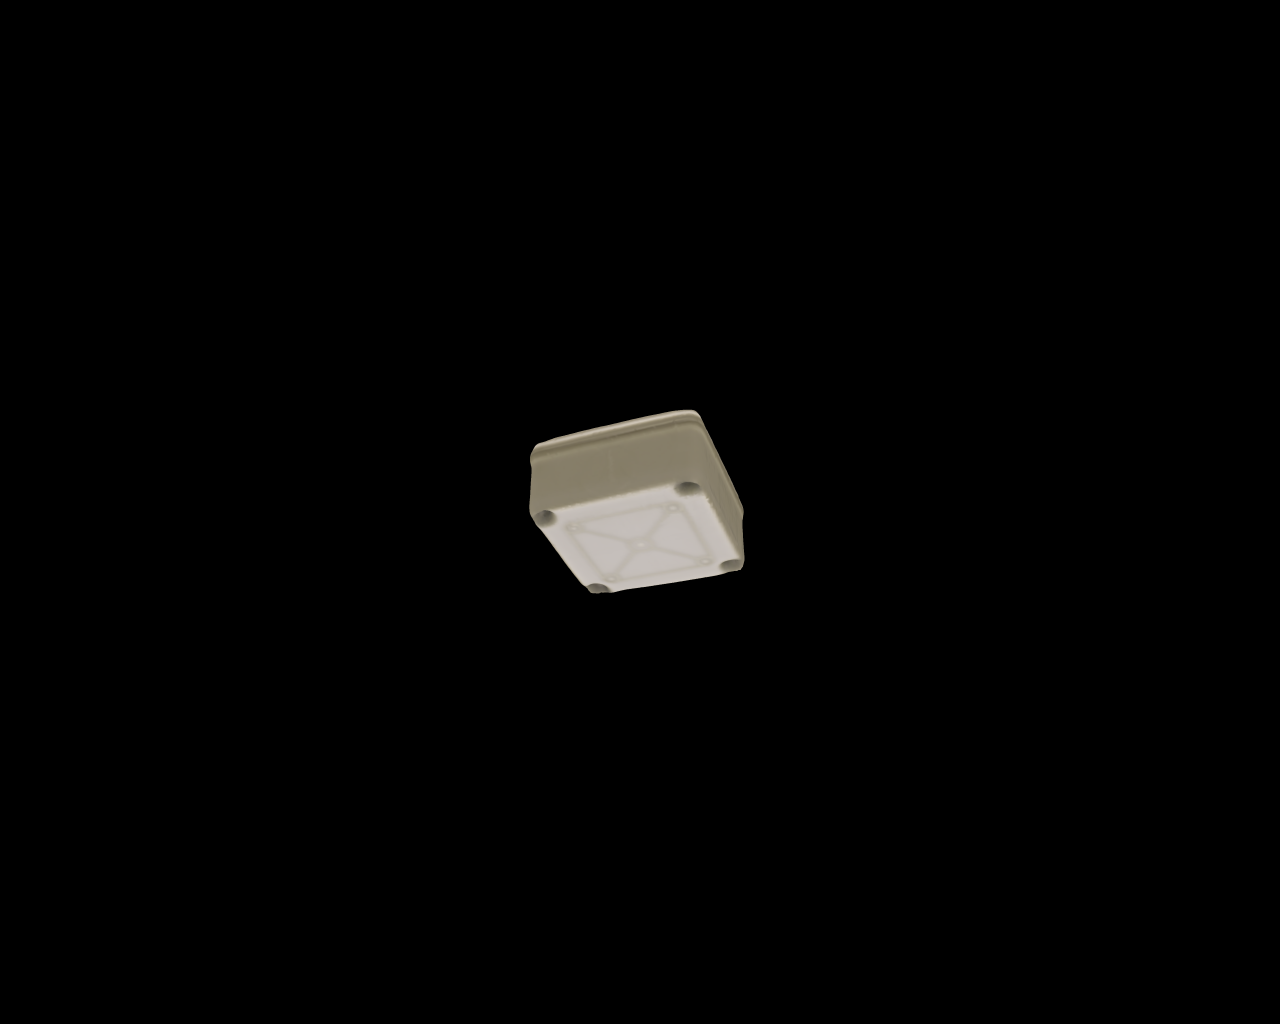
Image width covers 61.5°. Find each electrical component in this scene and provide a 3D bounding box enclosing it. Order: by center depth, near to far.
[{"bbox_3d":[0.001,-0.003,0.650,0.109,0.056,0.108,-11,-35,16],"label":"electrical component"}]
